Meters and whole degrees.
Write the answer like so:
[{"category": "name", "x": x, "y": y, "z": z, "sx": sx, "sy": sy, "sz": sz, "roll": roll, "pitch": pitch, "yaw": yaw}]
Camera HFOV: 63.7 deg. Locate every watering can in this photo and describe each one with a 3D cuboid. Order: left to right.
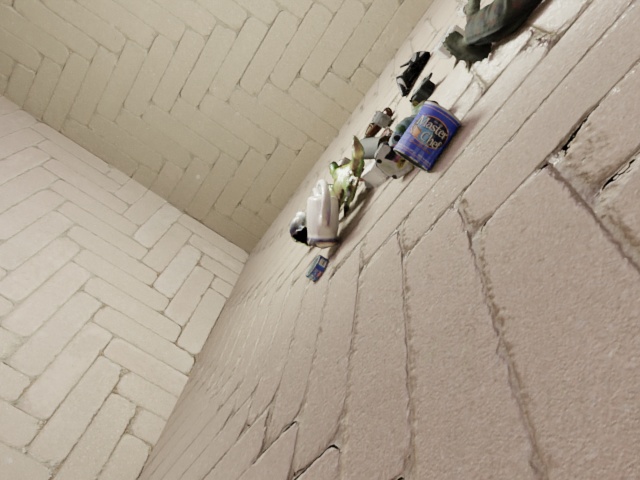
[{"category": "watering can", "x": 0.005, "y": -0.086, "z": 1.706, "sx": 0.104, "sy": 0.224, "sz": 0.348, "roll": 0, "pitch": 3, "yaw": -5}]

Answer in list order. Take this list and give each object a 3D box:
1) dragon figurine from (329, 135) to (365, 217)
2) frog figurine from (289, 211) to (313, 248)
[{"category": "dragon figurine", "x": 0.075, "y": -0.155, "z": 1.737, "sx": 0.122, "sy": 0.404, "sz": 0.246, "roll": 13, "pitch": 18, "yaw": -4}, {"category": "frog figurine", "x": -0.051, "y": -0.062, "z": 2.033, "sx": 0.122, "sy": 0.135, "sz": 0.163, "roll": -13, "pitch": 37, "yaw": 29}]
